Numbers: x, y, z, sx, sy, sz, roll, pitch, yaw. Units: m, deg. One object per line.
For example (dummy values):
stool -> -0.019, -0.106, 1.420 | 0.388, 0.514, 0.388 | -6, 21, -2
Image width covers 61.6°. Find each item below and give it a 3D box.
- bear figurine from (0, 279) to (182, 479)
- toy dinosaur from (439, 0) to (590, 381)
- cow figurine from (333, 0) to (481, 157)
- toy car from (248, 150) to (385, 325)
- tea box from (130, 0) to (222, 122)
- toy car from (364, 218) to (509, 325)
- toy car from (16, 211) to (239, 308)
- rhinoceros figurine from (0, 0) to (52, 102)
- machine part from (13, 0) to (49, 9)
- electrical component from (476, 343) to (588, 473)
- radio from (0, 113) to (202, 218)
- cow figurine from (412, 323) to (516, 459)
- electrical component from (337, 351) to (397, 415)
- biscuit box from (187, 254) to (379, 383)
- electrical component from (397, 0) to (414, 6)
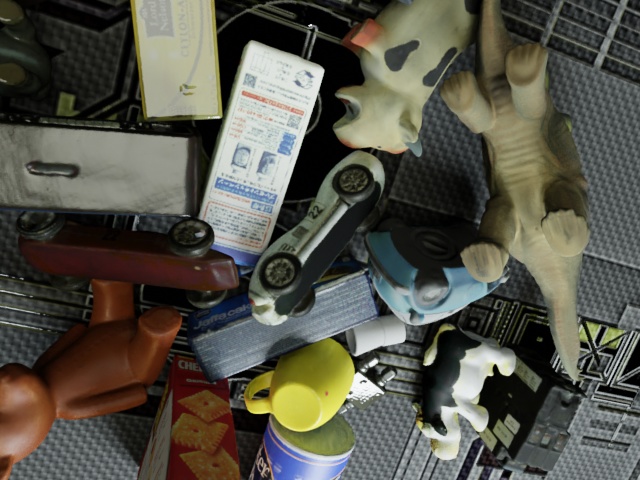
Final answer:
bear figurine -> -0.244, 0.120, 0.496 | 0.196, 0.120, 0.131 | -18, 136, -48
toy dinosaur -> 0.214, -0.038, 0.528 | 0.105, 0.198, 0.470 | -3, 107, 33
cow figurine -> 0.085, -0.170, 0.528 | 0.127, 0.085, 0.195 | 41, 94, -15
toy car -> -0.001, -0.002, 0.537 | 0.202, 0.056, 0.073 | -51, 153, -16
tea box -> -0.125, -0.193, 0.468 | 0.068, 0.098, 0.169 | -5, 107, -11
toy car -> 0.120, 0.041, 0.597 | 0.162, 0.109, 0.102 | -5, 134, -26
toy car -> -0.170, 0.012, 0.483 | 0.202, 0.053, 0.089 | 4, 136, 8
rhinoceros figurine -> -0.326, -0.153, 0.439 | 0.190, 0.112, 0.073 | -4, 92, -23
machine part -> -0.278, -0.276, 0.433 | 0.179, 0.056, 0.179 | -3, 109, -10
electrical component -> 0.249, 0.210, 0.660 | 0.058, 0.115, 0.134 | 20, 102, -12
radio -> -0.219, -0.070, 0.468 | 0.230, 0.131, 0.073 | 3, 105, -12
cow figurine -> 0.158, 0.188, 0.659 | 0.098, 0.068, 0.167 | 22, 98, -11
electrical component -> 0.045, 0.175, 0.649 | 0.094, 0.021, 0.063 | -40, 119, 15
biscuit box -> -0.042, 0.083, 0.590 | 0.203, 0.059, 0.062 | -20, 111, -5
electrical component -> 0.079, -0.245, 0.451 | 0.119, 0.047, 0.074 | 25, 94, 11
